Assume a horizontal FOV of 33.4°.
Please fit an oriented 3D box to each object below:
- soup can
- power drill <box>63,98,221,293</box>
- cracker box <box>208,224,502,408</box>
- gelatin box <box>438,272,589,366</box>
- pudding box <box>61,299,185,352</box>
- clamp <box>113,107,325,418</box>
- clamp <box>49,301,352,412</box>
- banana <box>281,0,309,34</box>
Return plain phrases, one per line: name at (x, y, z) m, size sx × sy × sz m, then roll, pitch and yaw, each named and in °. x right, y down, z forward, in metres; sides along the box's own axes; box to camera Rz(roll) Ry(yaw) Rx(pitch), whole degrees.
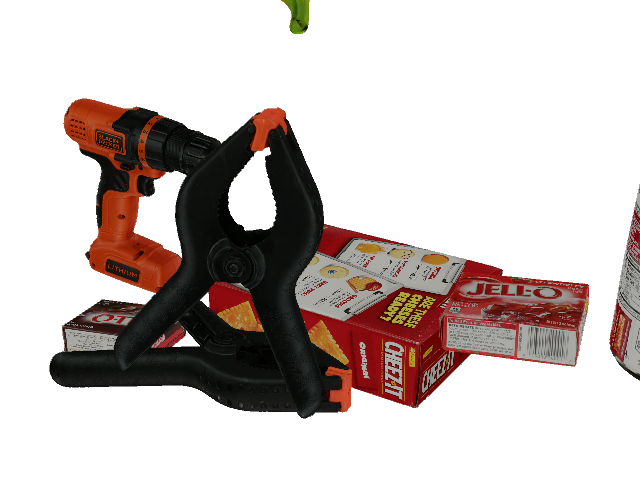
soup can at (0.180, 0.014, 0.510) m, size 0.068 × 0.102 × 0.068 m, roll 2°, pitch 28°, yaw -1°
power drill at (-0.175, -0.042, 1.083) m, size 0.185 × 0.188 × 0.057 m, roll 19°, pitch 32°, yaw 25°
cracker box at (0.032, 0.060, 0.962) m, size 0.214 × 0.072 × 0.163 m, roll 15°, pitch 29°, yaw 30°
gelatin box at (0.130, 0.050, 0.709) m, size 0.089 × 0.030 × 0.073 m, roll 6°, pitch 22°, yaw 17°
pudding box at (-0.222, 0.103, 1.213) m, size 0.114 × 0.039 × 0.090 m, roll 3°, pitch 17°, yaw 19°
clamp at (-0.053, 0.013, 0.575) m, size 0.120 × 0.171 × 0.039 m, roll 4°, pitch 17°, yaw 1°
clamp at (-0.069, 0.084, 0.792) m, size 0.210 × 0.036 × 0.164 m, roll 8°, pitch 20°, yaw 20°
banana at (-0.075, -0.181, 0.670) m, size 0.198 × 0.069 × 0.037 m, roll 20°, pitch -34°, yaw 30°
